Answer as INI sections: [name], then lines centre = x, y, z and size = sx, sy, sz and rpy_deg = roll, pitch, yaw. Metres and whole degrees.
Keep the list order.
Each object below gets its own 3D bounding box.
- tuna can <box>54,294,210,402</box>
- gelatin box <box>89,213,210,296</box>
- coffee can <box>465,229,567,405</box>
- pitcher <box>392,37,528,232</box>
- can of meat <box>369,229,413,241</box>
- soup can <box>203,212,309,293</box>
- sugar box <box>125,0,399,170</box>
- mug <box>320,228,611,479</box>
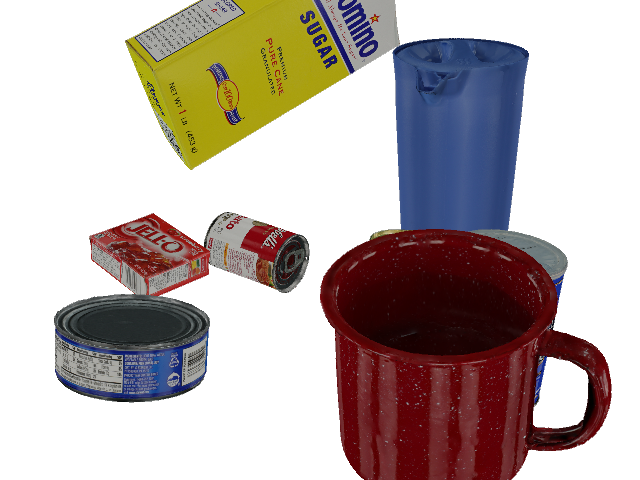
[tuna can]
centre = -0.105, 0.059, 0.597
size = 0.086, 0.034, 0.086
rpy_deg = 4, 15, -1
[gelatin box]
centre = -0.157, 0.013, 0.976
size = 0.073, 0.030, 0.089
rpy_deg = -23, 41, -38
[coffee can]
centre = 0.161, 0.073, 0.974
size = 0.103, 0.140, 0.103
rpy_deg = 5, 23, -2
[pitcher]
centre = 0.145, -0.084, 1.103
size = 0.149, 0.243, 0.145
rpy_deg = -7, 24, -15
[can of meat]
centre = 0.062, 0.047, 0.788
size = 0.057, 0.084, 0.102
rpy_deg = 2, 19, 9
[soup can]
centre = -0.073, 0.012, 1.210
size = 0.102, 0.068, 0.068
rpy_deg = 19, 9, 30
[sugar box]
centre = -0.032, -0.129, 0.700
size = 0.176, 0.048, 0.093
rpy_deg = -31, -37, -12
[mug]
centre = 0.059, 0.055, 0.437
size = 0.117, 0.081, 0.093
rpy_deg = 8, 33, 17
